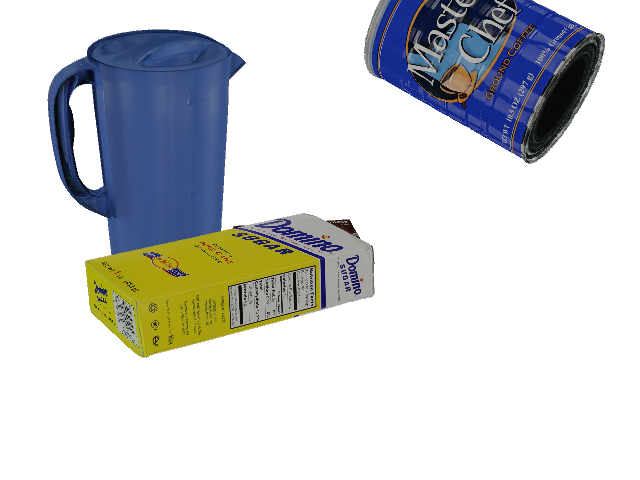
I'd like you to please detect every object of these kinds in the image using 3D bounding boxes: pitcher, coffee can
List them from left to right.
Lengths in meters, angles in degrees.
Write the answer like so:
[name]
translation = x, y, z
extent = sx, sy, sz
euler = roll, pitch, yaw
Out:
[pitcher]
translation = -0.162, -0.073, 1.032
extent = 0.149, 0.243, 0.144
euler = 10, 27, 15
[coffee can]
translation = 0.117, -0.134, 0.773
extent = 0.140, 0.103, 0.102
euler = 33, 13, 21

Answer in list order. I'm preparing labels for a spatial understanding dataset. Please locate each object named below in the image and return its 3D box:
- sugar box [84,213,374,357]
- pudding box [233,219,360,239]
[sugar box]
translation = -0.060, 0.025, 0.729
extent = 0.175, 0.048, 0.093
euler = -16, 25, -28
[pudding box]
translation = -0.017, 0.017, 0.945
extent = 0.113, 0.039, 0.090
euler = -2, 27, -13
